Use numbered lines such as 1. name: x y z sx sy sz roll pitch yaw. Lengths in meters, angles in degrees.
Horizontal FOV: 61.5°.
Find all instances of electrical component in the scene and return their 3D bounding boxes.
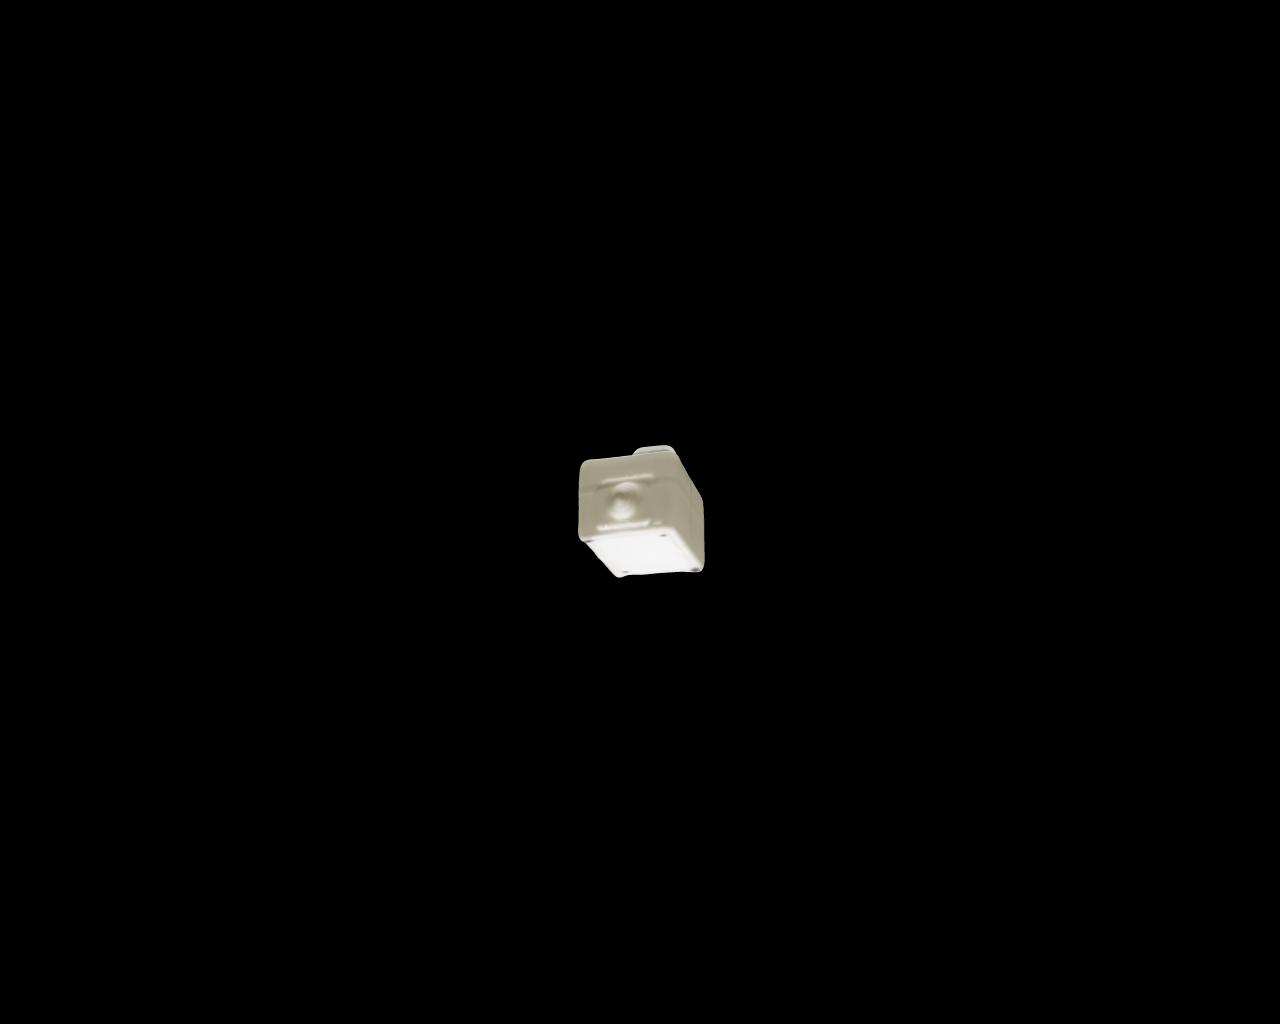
1. electrical component: 0.001 -0.003 0.650 0.062 0.061 0.096 -6 -23 14
